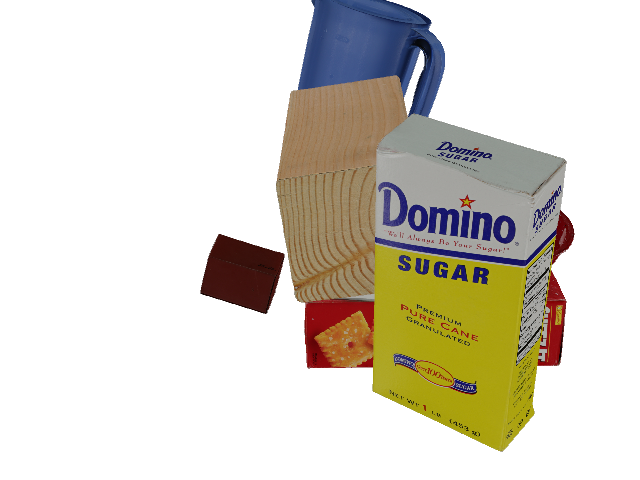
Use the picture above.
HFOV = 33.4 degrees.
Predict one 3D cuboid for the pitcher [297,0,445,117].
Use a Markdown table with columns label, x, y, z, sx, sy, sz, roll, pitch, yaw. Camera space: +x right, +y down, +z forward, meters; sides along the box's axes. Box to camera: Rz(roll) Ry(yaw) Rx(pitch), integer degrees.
| label | x | y | z | sx | sy | sz | roll | pitch | yaw |
| --- | --- | --- | --- | --- | --- | --- | --- | --- | --- |
| pitcher | 0.040 | -0.154 | 1.220 | 0.145 | 0.243 | 0.149 | 11 | 22 | -11 |

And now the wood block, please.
| label | x | y | z | sx | sy | sz | roll | pitch | yaw |
| --- | --- | --- | --- | --- | --- | --- | --- | --- | --- |
| wood block | 0.024 | -0.045 | 0.769 | 0.091 | 0.090 | 0.206 | -7 | 23 | 4 |

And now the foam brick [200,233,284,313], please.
| label | x | y | z | sx | sy | sz | roll | pitch | yaw |
| --- | --- | --- | --- | --- | --- | --- | --- | --- | --- |
| foam brick | -0.085 | 0.036 | 1.159 | 0.078 | 0.051 | 0.053 | 18 | 30 | 2 |

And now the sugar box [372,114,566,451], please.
| label | x | y | z | sx | sy | sz | roll | pitch | yaw |
| --- | --- | --- | --- | --- | --- | --- | --- | --- | --- |
| sugar box | 0.076 | 0.026 | 0.589 | 0.093 | 0.176 | 0.048 | 21 | 43 | 29 |

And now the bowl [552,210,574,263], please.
| label | x | y | z | sx | sy | sz | roll | pitch | yaw |
| --- | --- | --- | --- | --- | --- | --- | --- | --- | --- |
| bowl | 0.183 | 0.006 | 1.130 | 0.162 | 0.055 | 0.162 | 0 | 31 | 0 |

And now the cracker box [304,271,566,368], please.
| label | x | y | z | sx | sy | sz | roll | pitch | yaw |
| --- | --- | --- | --- | --- | --- | --- | --- | --- | --- |
| cracker box | 0.094 | 0.049 | 0.950 | 0.213 | 0.072 | 0.164 | 0 | 22 | 1 |
